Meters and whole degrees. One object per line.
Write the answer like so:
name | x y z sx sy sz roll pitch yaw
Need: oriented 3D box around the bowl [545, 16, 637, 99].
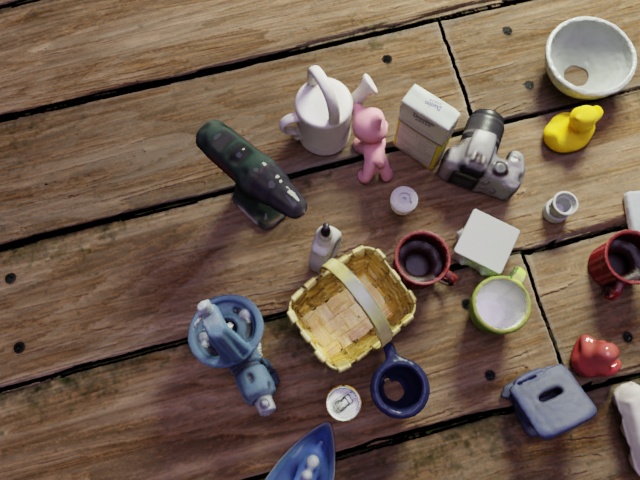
bowl | 0.496 -0.329 1.079 0.167 0.075 0.167 0 75 0

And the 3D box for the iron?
iron | -0.042 0.397 0.852 0.118 0.141 0.258 23 76 6

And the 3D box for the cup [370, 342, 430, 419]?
cup | 0.120 0.226 0.921 0.091 0.095 0.118 -14 75 -3

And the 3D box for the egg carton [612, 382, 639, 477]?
egg carton | 0.535 0.300 0.915 0.107 0.069 0.150 -10 75 -2

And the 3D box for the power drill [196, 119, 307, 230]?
power drill | -0.104 -0.092 0.947 0.229 0.208 0.076 42 79 10

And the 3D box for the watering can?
watering can | 0.013 -0.235 0.992 0.101 0.194 0.173 43 79 11

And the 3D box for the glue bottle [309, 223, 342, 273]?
glue bottle | 0.009 0.003 0.940 0.037 0.173 0.078 23 76 6

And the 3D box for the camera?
camera | 0.300 -0.161 1.021 0.143 0.101 0.137 20 76 5

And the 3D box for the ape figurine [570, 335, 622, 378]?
ape figurine | 0.455 0.189 0.933 0.076 0.092 0.078 -26 76 -6

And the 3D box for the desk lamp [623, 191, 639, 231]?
desk lamp | 0.598 -0.016 0.924 0.118 0.213 0.203 -4 75 -1

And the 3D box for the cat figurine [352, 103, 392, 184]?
cat figurine | 0.094 -0.177 1.016 0.067 0.118 0.128 -11 75 -3

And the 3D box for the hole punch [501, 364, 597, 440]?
hole punch | 0.363 0.257 0.915 0.109 0.091 0.101 -23 76 -6

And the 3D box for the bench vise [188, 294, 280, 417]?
bench vise | -0.121 0.161 0.874 0.207 0.220 0.121 41 79 10

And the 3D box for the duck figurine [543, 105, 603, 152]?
duck figurine | 0.464 -0.210 1.042 0.104 0.086 0.077 -26 76 -6
